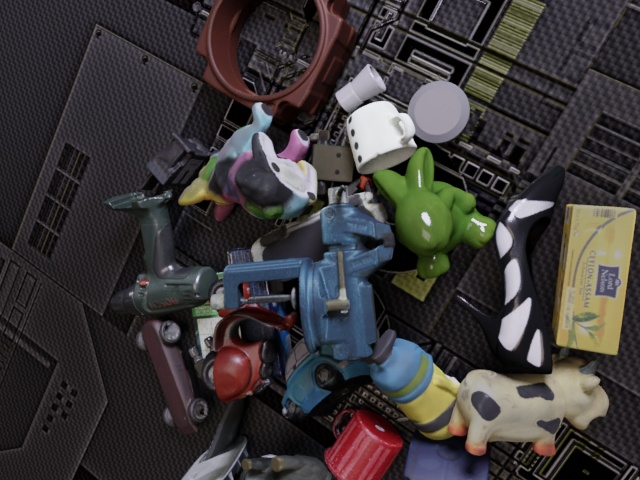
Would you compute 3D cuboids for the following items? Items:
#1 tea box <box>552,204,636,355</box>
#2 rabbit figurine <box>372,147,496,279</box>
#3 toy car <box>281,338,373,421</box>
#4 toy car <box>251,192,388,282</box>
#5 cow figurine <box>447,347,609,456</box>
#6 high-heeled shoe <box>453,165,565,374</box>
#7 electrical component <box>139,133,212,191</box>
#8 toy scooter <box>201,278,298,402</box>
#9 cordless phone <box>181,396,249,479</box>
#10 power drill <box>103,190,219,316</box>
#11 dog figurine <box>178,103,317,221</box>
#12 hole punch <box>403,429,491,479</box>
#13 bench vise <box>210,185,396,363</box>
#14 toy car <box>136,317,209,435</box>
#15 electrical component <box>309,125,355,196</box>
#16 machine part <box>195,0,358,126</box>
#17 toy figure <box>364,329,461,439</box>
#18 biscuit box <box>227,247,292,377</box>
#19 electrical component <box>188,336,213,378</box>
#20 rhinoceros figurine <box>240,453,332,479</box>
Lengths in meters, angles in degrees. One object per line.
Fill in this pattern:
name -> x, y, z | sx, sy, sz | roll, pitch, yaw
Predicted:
tea box -> 0.329, 0.042, 0.654 | 0.068, 0.098, 0.169 | 5, 97, 20
rabbit figurine -> 0.142, -0.035, 0.677 | 0.121, 0.170, 0.159 | -27, 86, 19
toy car -> 0.003, 0.190, 0.790 | 0.161, 0.109, 0.103 | -47, 55, 28
toy car -> -0.002, -0.002, 0.750 | 0.202, 0.056, 0.073 | -23, 97, 15
cow figurine -> 0.268, 0.198, 0.675 | 0.195, 0.085, 0.127 | 4, 100, -10
high-heeled shoe -> 0.274, 0.035, 0.656 | 0.145, 0.086, 0.248 | 35, 91, 25
electrical component -> -0.237, -0.112, 0.860 | 0.048, 0.075, 0.119 | 46, 103, 12
toy scooter -> -0.097, 0.145, 0.766 | 0.135, 0.075, 0.183 | 3, 91, 19
cordless phone -> -0.151, 0.316, 0.821 | 0.089, 0.146, 0.184 | 21, 102, 8
power drill -> -0.280, 0.027, 0.865 | 0.232, 0.086, 0.207 | -3, 101, 29
dog figurine -> -0.113, -0.075, 0.775 | 0.219, 0.108, 0.191 | -35, 49, 35
hole punch -> 0.174, 0.308, 0.725 | 0.142, 0.115, 0.092 | 7, 88, 19
bench vise -> -0.023, 0.046, 0.676 | 0.241, 0.129, 0.223 | -5, 99, 8
toy car -> -0.244, 0.224, 0.898 | 0.089, 0.053, 0.202 | -25, 86, 35
electrical component -> 0.010, -0.116, 0.789 | 0.078, 0.045, 0.102 | -3, 96, -8
machine part -> -0.065, -0.286, 0.780 | 0.202, 0.087, 0.201 | 33, 104, 16
toy figure -> 0.125, 0.193, 0.719 | 0.180, 0.082, 0.089 | 40, 90, -21
biscuit box -> -0.089, 0.109, 0.830 | 0.063, 0.059, 0.202 | -8, 91, 19
electrical component -> -0.172, 0.205, 0.870 | 0.063, 0.021, 0.094 | -35, 84, 18
rhinoceros figurine -> -0.058, 0.349, 0.793 | 0.190, 0.112, 0.073 | -33, 64, 50
